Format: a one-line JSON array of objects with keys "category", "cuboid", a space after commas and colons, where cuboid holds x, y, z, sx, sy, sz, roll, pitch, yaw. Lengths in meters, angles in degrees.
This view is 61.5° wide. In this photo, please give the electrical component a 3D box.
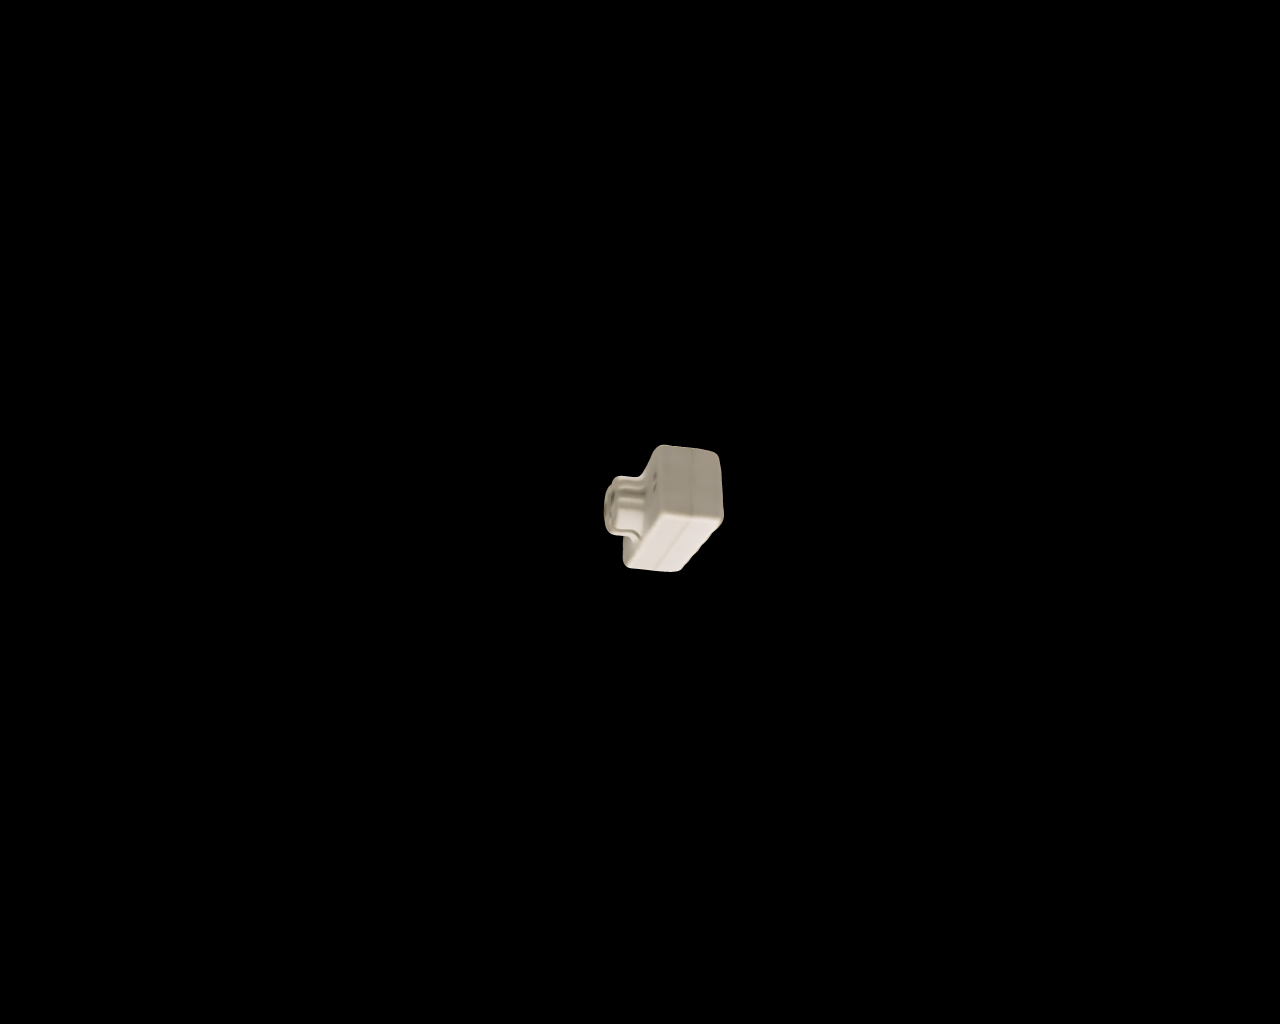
[{"category": "electrical component", "cuboid": [0.001, -0.003, 0.650, 0.076, 0.047, 0.083, 7, -27, -14]}]
